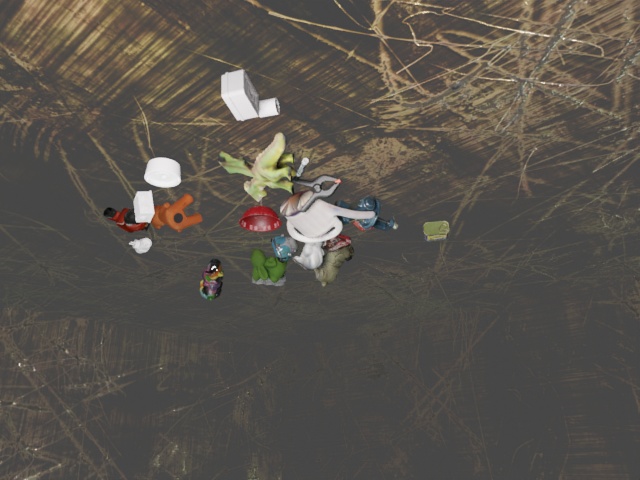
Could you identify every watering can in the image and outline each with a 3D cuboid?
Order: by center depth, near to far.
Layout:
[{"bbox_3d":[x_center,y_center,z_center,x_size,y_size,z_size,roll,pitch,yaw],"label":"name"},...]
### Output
[{"bbox_3d":[0.006,-0.092,1.827,0.344,0.106,0.221,-23,-53,34],"label":"watering can"}]

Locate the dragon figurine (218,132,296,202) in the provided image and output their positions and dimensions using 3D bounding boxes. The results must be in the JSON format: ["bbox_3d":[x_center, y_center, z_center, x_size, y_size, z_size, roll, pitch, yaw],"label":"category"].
[{"bbox_3d":[-0.196,-0.226,1.577,0.243,0.124,0.402,4,-24,6],"label":"dragon figurine"}]

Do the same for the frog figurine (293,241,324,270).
[{"bbox_3d":[-0.026,0.044,2.172,0.125,0.158,0.136,49,17,31],"label":"frog figurine"}]
